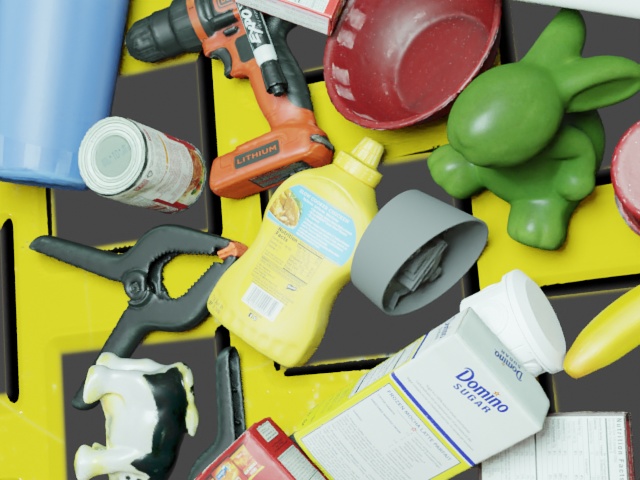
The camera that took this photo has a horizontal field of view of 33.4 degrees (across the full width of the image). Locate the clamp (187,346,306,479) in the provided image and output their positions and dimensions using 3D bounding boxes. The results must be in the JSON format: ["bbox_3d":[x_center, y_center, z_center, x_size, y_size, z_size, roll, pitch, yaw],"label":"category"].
[{"bbox_3d":[-0.052,0.184,0.875,0.120,0.039,0.171,18,94,27],"label":"clamp"}]

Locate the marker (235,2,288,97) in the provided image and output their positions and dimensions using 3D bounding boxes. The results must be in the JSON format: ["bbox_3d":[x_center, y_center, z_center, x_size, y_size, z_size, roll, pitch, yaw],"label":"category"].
[{"bbox_3d":[-0.051,-0.171,0.871,0.020,0.020,0.121,-25,72,17],"label":"marker"}]

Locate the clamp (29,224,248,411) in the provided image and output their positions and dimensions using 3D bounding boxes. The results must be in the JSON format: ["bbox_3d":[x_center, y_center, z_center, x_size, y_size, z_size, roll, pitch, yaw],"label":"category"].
[{"bbox_3d":[-0.161,0.036,0.937,0.210,0.036,0.164,-29,78,18],"label":"clamp"}]

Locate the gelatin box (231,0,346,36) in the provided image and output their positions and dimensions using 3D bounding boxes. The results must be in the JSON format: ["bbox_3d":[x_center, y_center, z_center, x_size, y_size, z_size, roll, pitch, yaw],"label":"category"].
[{"bbox_3d":[-0.019,-0.214,0.861,0.089,0.030,0.073,20,69,6],"label":"gelatin box"}]

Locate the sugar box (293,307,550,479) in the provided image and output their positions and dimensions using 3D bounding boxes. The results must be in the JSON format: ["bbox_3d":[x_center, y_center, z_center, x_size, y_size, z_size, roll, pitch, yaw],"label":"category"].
[{"bbox_3d":[0.071,0.130,0.779,0.176,0.048,0.093,-37,97,33],"label":"sugar box"}]

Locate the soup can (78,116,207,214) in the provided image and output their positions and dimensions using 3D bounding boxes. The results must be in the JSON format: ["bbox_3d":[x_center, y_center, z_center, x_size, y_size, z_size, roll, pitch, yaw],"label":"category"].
[{"bbox_3d":[-0.150,-0.062,0.911,0.069,0.102,0.068,-3,82,22],"label":"soup can"}]

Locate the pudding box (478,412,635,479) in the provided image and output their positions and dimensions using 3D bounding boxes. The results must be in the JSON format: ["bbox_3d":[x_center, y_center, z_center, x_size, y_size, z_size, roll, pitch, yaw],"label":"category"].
[{"bbox_3d":[0.173,0.172,0.783,0.114,0.039,0.090,-4,78,19],"label":"pudding box"}]

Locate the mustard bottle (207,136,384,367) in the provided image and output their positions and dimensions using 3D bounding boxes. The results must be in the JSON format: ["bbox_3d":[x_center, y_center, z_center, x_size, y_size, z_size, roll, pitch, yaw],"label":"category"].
[{"bbox_3d":[-0.006,0.001,0.867,0.096,0.058,0.192,34,97,21],"label":"mustard bottle"}]

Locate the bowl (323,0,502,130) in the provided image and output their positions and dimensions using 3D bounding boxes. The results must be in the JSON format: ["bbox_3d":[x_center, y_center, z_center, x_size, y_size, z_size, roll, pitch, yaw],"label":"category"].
[{"bbox_3d":[0.082,-0.150,0.837,0.162,0.055,0.162,-18,60,33],"label":"bowl"}]

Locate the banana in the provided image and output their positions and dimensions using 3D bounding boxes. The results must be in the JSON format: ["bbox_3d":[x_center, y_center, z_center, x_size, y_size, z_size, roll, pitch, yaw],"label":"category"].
[{"bbox_3d":[0.262,0.041,0.751,0.198,0.069,0.037,-24,107,20],"label":"banana"}]

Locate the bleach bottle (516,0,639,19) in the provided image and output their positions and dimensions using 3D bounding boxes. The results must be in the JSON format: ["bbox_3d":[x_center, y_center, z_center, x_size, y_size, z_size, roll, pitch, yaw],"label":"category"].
[{"bbox_3d":[0.230,-0.174,0.709,0.251,0.102,0.068,15,115,10],"label":"bleach bottle"}]

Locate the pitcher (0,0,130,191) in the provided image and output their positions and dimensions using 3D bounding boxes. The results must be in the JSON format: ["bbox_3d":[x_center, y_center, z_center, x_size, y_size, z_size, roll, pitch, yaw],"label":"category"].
[{"bbox_3d":[-0.244,-0.170,0.959,0.145,0.149,0.243,6,89,7],"label":"pitcher"}]

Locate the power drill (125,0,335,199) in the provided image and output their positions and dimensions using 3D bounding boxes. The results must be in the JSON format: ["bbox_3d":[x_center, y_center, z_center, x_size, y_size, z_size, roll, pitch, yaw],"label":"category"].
[{"bbox_3d":[-0.073,-0.135,0.913,0.185,0.057,0.188,-18,77,19],"label":"power drill"}]

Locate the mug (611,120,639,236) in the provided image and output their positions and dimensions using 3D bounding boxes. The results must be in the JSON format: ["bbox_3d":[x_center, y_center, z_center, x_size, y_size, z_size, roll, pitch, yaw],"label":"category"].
[{"bbox_3d":[0.260,-0.038,0.750,0.117,0.081,0.093,35,97,22],"label":"mug"}]

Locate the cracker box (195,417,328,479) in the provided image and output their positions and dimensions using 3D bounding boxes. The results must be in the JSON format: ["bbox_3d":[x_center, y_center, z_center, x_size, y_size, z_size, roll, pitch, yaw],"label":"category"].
[{"bbox_3d":[-0.030,0.269,0.817,0.214,0.072,0.164,46,102,7],"label":"cracker box"}]
